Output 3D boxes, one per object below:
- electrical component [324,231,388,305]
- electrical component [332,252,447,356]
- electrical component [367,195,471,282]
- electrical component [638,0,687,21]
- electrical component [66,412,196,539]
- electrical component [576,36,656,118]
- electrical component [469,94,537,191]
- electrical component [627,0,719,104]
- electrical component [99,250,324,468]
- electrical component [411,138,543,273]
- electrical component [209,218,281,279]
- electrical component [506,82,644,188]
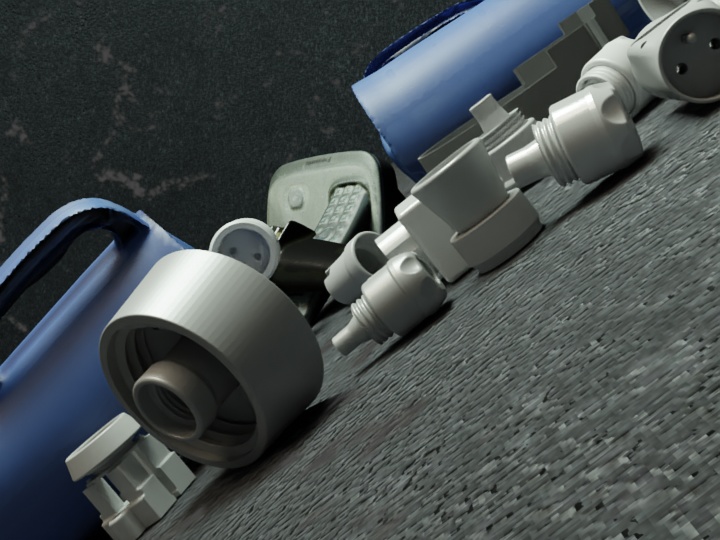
[{"bbox_3d":[0.000,0.000,0.776,0.040,0.040,0.046,-44,1,-43],"label":"electrical component"},{"bbox_3d":[0.012,0.020,0.542,0.061,0.035,0.035,-40,5,11],"label":"electrical component"},{"bbox_3d":[0.034,-0.014,0.608,0.077,0.047,0.065,-38,5,4],"label":"electrical component"},{"bbox_3d":[0.225,-0.208,0.703,0.064,0.099,0.099,-35,2,-35],"label":"electrical component"},{"bbox_3d":[-0.131,0.114,0.604,0.048,0.055,0.066,-36,6,27],"label":"electrical component"},{"bbox_3d":[0.148,-0.106,0.634,0.062,0.043,0.043,-43,6,-25],"label":"electrical component"},{"bbox_3d":[0.097,-0.086,0.705,0.048,0.062,0.048,-38,5,4],"label":"electrical component"},{"bbox_3d":[0.175,-0.115,0.526,0.079,0.043,0.077,-37,6,10],"label":"electrical component"},{"bbox_3d":[-0.079,0.051,0.537,0.108,0.108,0.060,-34,13,46],"label":"electrical component"},{"bbox_3d":[0.060,-0.032,0.545,0.045,0.055,0.045,-39,5,4],"label":"electrical component"},{"bbox_3d":[-0.097,0.028,0.831,0.073,0.052,0.138,-116,39,-85],"label":"electrical component"},{"bbox_3d":[0.102,-0.061,0.523,0.062,0.043,0.043,-25,9,19],"label":"electrical component"}]
